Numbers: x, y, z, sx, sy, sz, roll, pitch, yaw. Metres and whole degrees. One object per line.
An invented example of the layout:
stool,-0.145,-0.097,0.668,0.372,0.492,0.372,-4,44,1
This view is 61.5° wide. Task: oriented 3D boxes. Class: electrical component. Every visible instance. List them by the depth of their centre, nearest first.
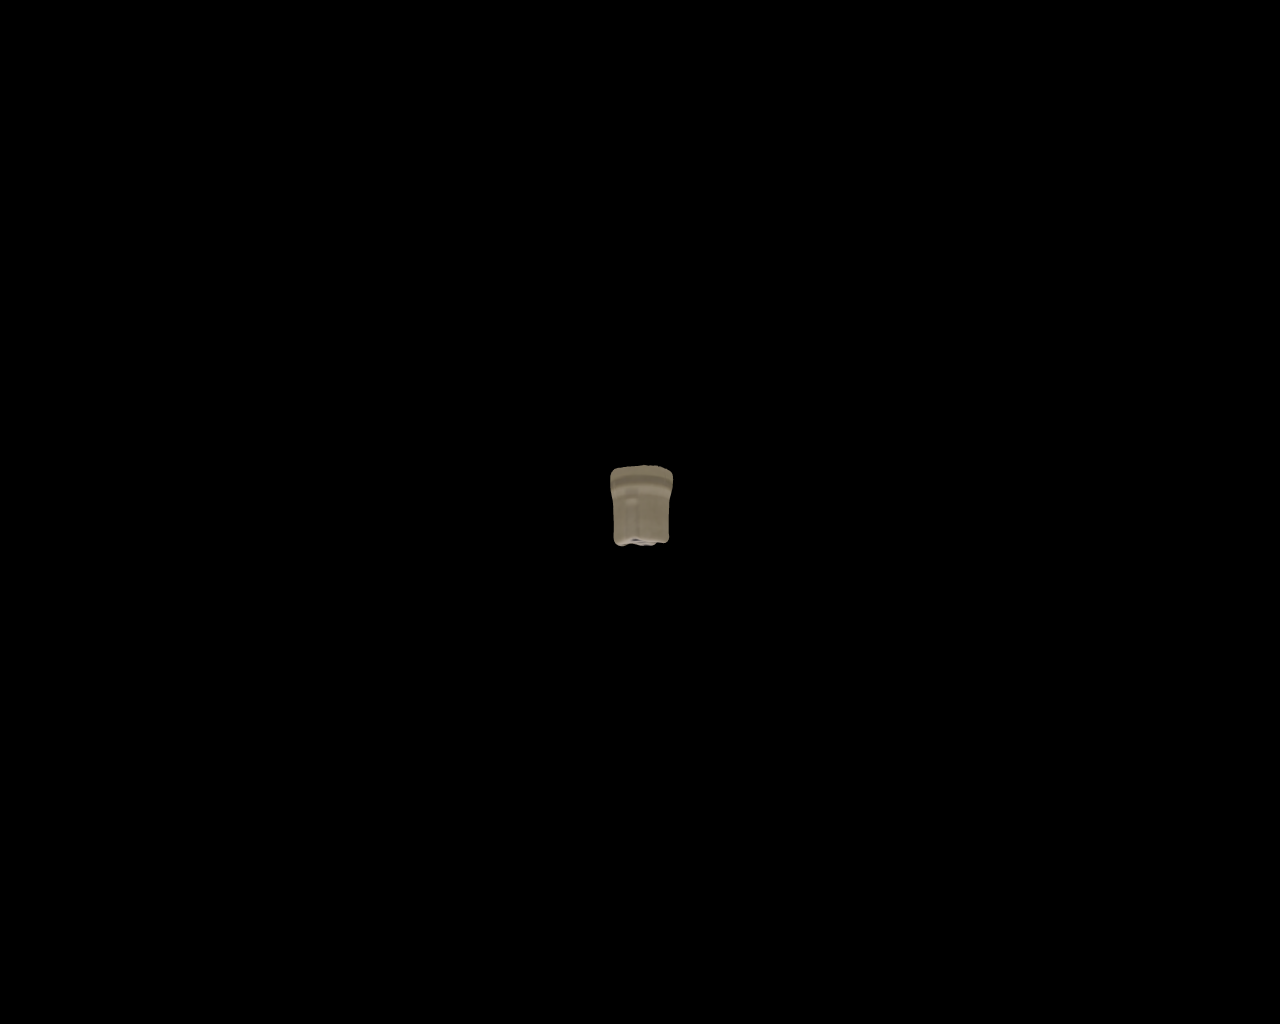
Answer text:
electrical component,0.001,-0.003,0.650,0.040,0.046,0.040,0,-15,0
